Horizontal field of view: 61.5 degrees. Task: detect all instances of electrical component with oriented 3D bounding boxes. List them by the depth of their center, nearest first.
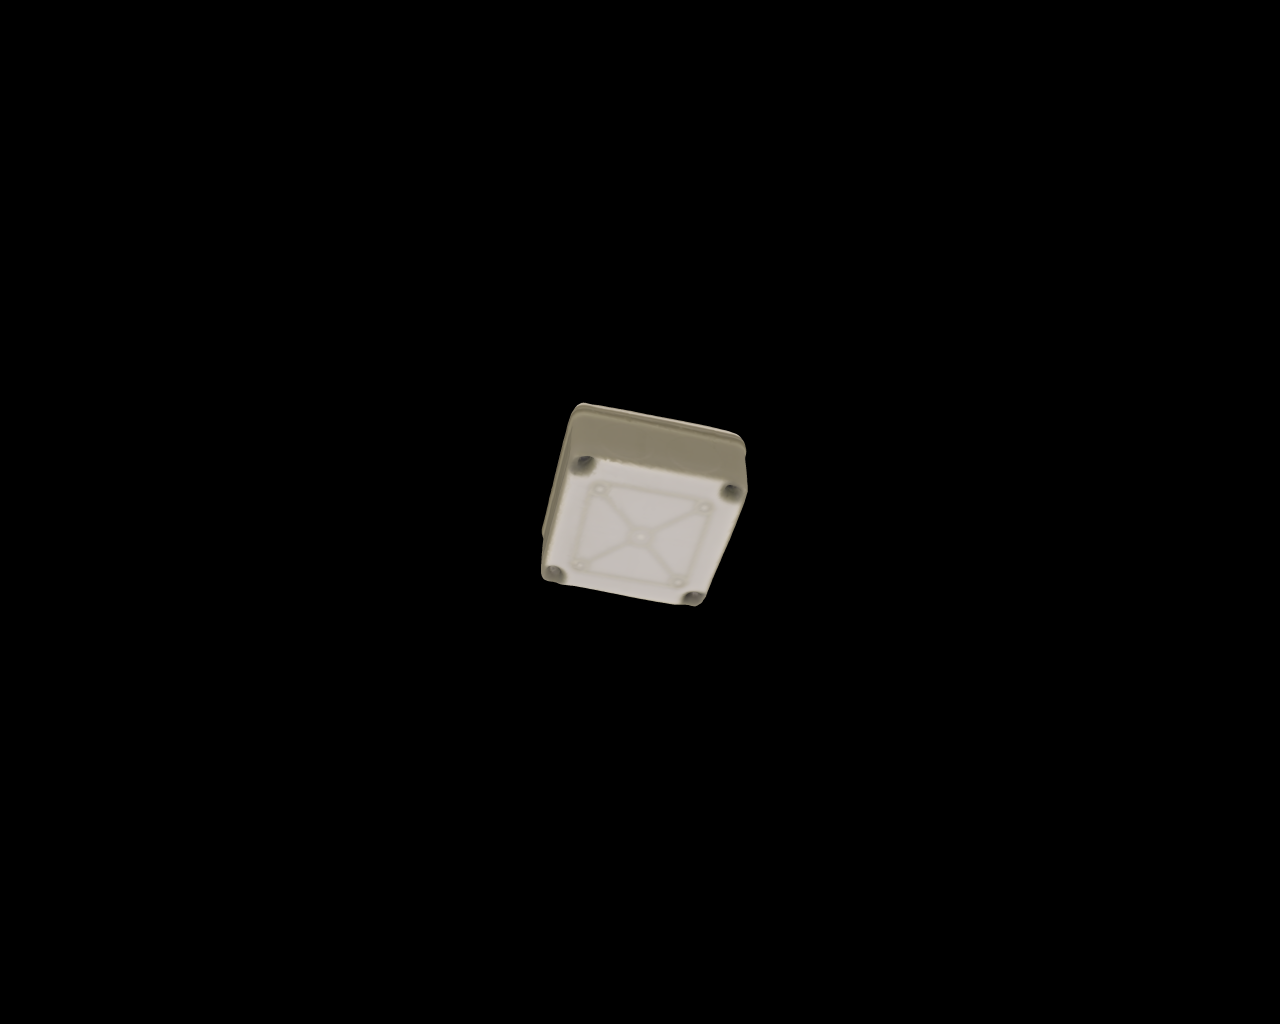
[{"bbox_3d":[0.001,-0.003,0.650,0.109,0.108,0.056,11,40,-9],"label":"electrical component"}]
